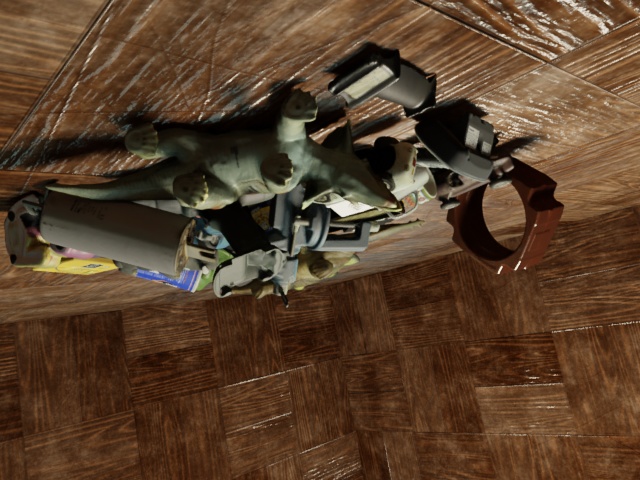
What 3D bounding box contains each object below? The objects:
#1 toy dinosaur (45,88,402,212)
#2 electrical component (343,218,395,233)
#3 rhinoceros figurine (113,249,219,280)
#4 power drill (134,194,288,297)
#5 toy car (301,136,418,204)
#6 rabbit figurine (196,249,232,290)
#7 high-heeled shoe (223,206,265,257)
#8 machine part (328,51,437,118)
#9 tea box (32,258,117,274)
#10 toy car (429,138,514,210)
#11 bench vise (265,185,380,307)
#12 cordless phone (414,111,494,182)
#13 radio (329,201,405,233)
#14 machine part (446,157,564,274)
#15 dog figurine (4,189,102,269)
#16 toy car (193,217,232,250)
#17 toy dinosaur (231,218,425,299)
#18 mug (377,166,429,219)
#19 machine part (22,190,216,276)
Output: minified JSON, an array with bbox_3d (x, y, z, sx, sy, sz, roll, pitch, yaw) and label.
[{"bbox_3d":[-0.104,-0.090,0.678,0.405,0.131,0.192,-3,172,5],"label":"toy dinosaur"},{"bbox_3d":[0.116,-0.063,1.268,0.115,0.058,0.134,-10,171,-13],"label":"electrical component"},{"bbox_3d":[-0.286,0.028,1.007,0.190,0.073,0.112,4,161,-9],"label":"rhinoceros figurine"},{"bbox_3d":[-0.155,-0.021,0.771,0.232,0.207,0.085,-18,142,-23],"label":"power drill"},{"bbox_3d":[0.053,-0.101,0.808,0.202,0.073,0.056,-7,155,40],"label":"toy car"},{"bbox_3d":[-0.277,0.031,1.233,0.159,0.121,0.170,-17,155,14],"label":"rabbit figurine"},{"bbox_3d":[-0.191,0.007,1.062,0.086,0.145,0.249,-1,165,-43],"label":"high-heeled shoe"},{"bbox_3d":[0.078,-0.173,0.603,0.139,0.039,0.084,1,157,-43],"label":"machine part"},{"bbox_3d":[-0.486,0.026,1.087,0.098,0.068,0.169,-12,170,13],"label":"tea box"},{"bbox_3d":[0.270,-0.118,0.990,0.053,0.089,0.202,-10,173,-27],"label":"toy car"},{"bbox_3d":[-0.006,-0.005,0.952,0.240,0.223,0.129,1,-176,-24],"label":"bench vise"},{"bbox_3d":[0.160,-0.138,0.822,0.184,0.088,0.146,6,-178,36],"label":"cordless phone"},{"bbox_3d":[0.045,-0.066,1.104,0.230,0.073,0.131,-16,170,29],"label":"radio"},{"bbox_3d":[0.357,-0.052,1.052,0.087,0.200,0.202,-13,-142,-32],"label":"machine part"},{"bbox_3d":[-0.352,-0.018,0.858,0.192,0.108,0.219,-16,172,28],"label":"dog figurine"},{"bbox_3d":[-0.182,-0.043,0.891,0.109,0.103,0.161,21,-176,11],"label":"toy car"},{"bbox_3d":[-0.002,0.039,1.172,0.472,0.105,0.198,-19,172,16],"label":"toy dinosaur"},{"bbox_3d":[0.140,-0.098,0.946,0.107,0.109,0.080,-26,163,6],"label":"mug"},{"bbox_3d":[-0.246,-0.013,0.664,0.243,0.079,0.079,16,169,-1],"label":"machine part"}]
